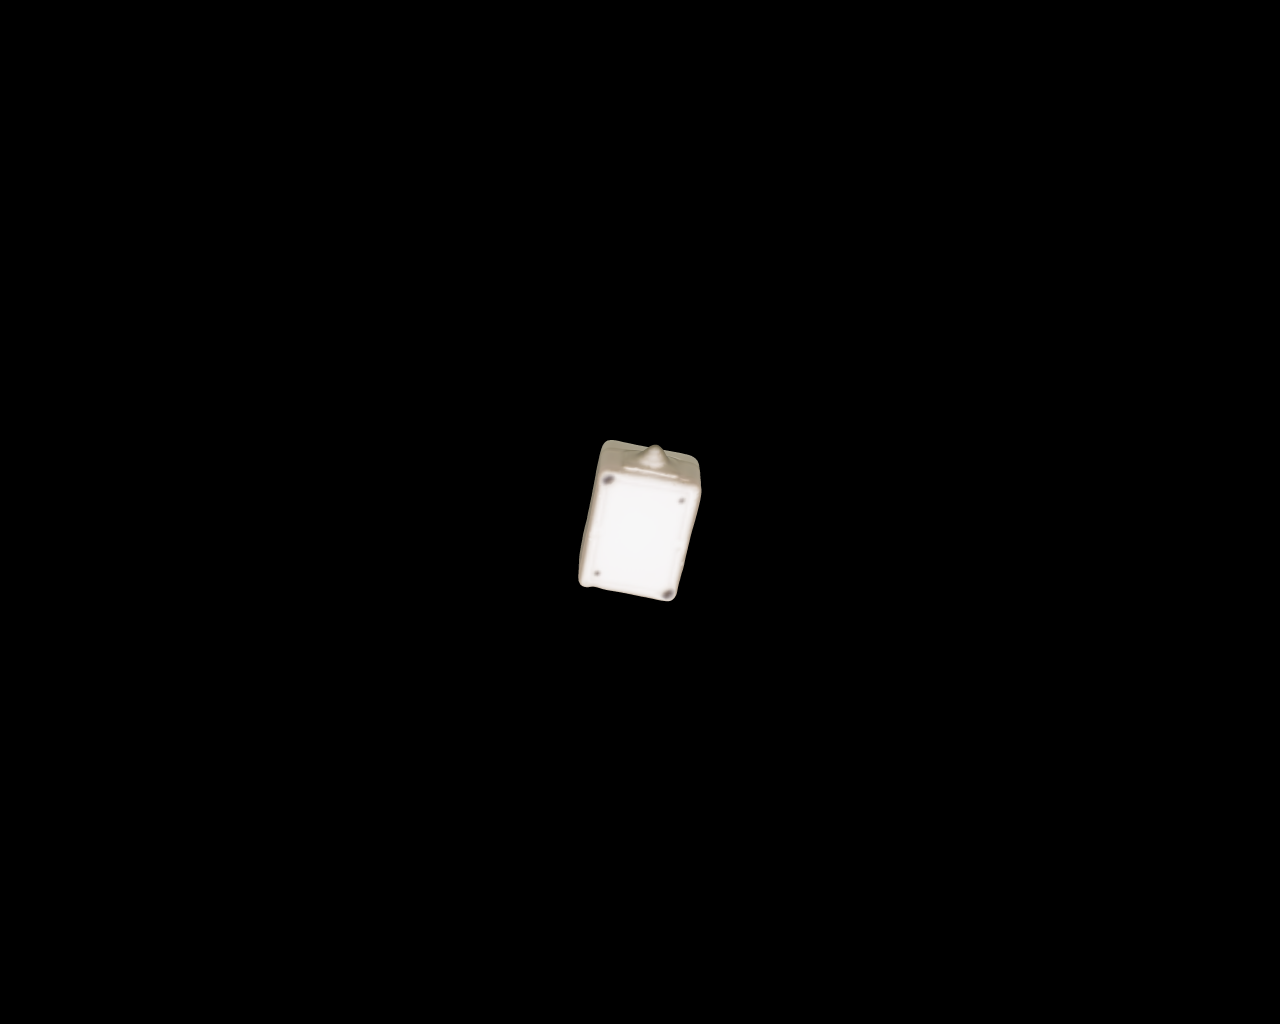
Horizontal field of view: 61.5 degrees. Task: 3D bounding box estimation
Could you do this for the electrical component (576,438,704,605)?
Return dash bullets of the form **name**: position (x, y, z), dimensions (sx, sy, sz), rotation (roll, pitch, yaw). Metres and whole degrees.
- **electrical component**: position (0.001, -0.003, 0.650), dimensions (0.062, 0.096, 0.061), rotation (11, 24, -5)
